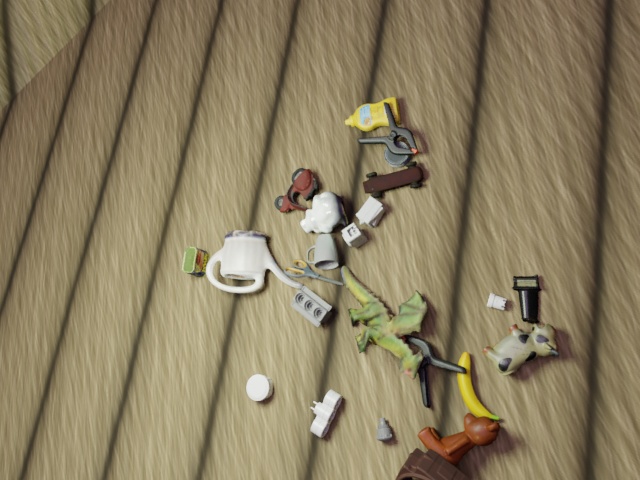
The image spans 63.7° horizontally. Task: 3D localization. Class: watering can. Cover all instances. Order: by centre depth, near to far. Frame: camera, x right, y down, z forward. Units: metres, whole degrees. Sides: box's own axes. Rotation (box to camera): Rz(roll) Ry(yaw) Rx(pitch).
[{"bbox_3d":[-0.222,0.074,1.785,0.347,0.102,0.228,1,72,7],"label":"watering can"}]

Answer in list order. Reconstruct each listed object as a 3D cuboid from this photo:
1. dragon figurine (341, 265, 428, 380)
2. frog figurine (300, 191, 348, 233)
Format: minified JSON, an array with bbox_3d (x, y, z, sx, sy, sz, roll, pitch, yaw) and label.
[{"bbox_3d":[0.207,0.225,1.575,0.242,0.119,0.420,-14,57,5],"label":"dragon figurine"},{"bbox_3d":[0.005,-0.087,1.733,0.159,0.123,0.137,-16,89,4],"label":"frog figurine"}]
